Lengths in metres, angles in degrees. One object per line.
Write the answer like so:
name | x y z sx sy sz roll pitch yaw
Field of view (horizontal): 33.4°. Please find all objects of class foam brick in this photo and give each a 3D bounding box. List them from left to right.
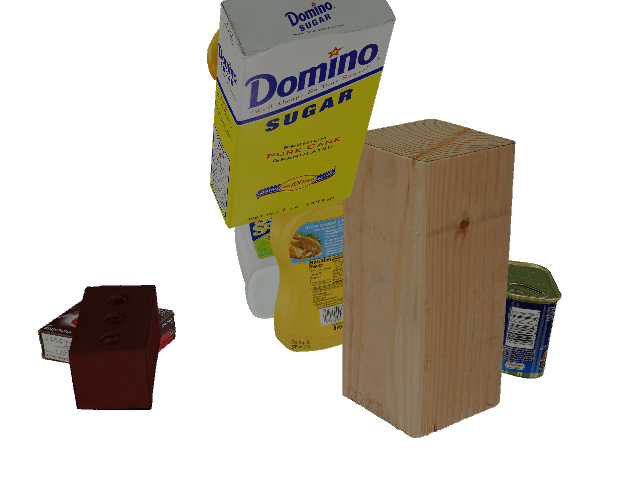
foam brick | -0.142 0.074 0.745 0.053 0.051 0.078 -1 33 -3

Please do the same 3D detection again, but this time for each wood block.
wood block | 0.077 0.025 0.783 0.090 0.206 0.090 -14 24 -35

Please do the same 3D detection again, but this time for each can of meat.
can of meat | 0.193 0.076 1.037 0.057 0.084 0.102 7 18 0

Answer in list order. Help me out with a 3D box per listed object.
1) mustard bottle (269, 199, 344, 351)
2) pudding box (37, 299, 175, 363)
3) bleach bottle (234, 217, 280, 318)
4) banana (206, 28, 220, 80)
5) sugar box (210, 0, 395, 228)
mustard bottle | 0.000 0.005 1.002 0.096 0.192 0.058 -13 24 -23
pudding box | -0.221 0.098 1.112 0.114 0.039 0.089 5 21 21
bleach bottle | -0.061 -0.004 1.239 0.102 0.068 0.251 -8 29 -13
banana | -0.050 -0.182 0.978 0.070 0.037 0.197 41 32 19
sugar box | -0.016 -0.080 0.655 0.093 0.048 0.176 -16 -26 -16
